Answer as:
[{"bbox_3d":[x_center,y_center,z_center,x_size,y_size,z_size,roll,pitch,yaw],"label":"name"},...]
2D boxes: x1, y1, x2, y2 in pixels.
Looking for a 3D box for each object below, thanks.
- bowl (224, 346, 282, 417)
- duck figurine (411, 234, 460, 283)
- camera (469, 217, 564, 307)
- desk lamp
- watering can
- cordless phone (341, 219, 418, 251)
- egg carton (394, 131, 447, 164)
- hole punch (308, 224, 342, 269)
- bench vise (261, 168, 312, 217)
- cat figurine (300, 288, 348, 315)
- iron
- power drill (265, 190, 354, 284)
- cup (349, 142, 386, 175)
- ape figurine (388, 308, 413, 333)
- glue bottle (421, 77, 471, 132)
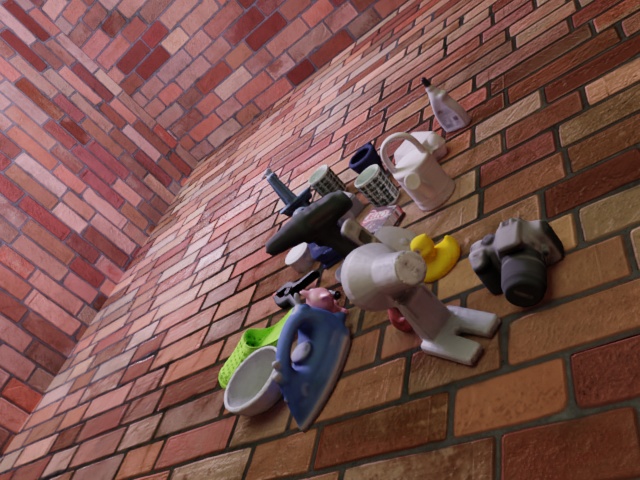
[{"bbox_3d":[-0.126,0.318,1.245,0.167,0.075,0.167,-36,25,20],"label":"bowl"},{"bbox_3d":[0.221,0.023,1.144,0.104,0.086,0.077,-44,23,3],"label":"duck figurine"},{"bbox_3d":[0.314,0.040,0.940,0.143,0.101,0.137,-27,29,36],"label":"camera"},{"bbox_3d":[0.158,0.093,0.968,0.118,0.214,0.202,-53,25,-18],"label":"desk lamp"},{"bbox_3d":[0.219,-0.165,1.320,0.101,0.194,0.172,-43,23,4],"label":"watering can"},{"bbox_3d":[0.125,0.000,1.214,0.094,0.185,0.147,-27,29,35],"label":"cordless phone"},{"bbox_3d":[0.266,-0.235,1.519,0.107,0.069,0.150,-50,23,-10],"label":"egg carton"},{"bbox_3d":[0.023,0.003,1.501,0.108,0.091,0.101,-37,24,18],"label":"hole punch"},{"bbox_3d":[-0.075,-0.124,1.712,0.121,0.220,0.207,-48,23,-6],"label":"bench vise"},{"bbox_3d":[-0.002,0.140,1.278,0.067,0.118,0.127,-49,23,-9],"label":"cat figurine"},{"bbox_3d":[-0.037,0.234,1.151,0.118,0.142,0.258,-25,30,38],"label":"iron"},{"bbox_3d":[0.013,0.005,1.364,0.230,0.209,0.075,-47,23,-4],"label":"power drill"},{"bbox_3d":[0.148,-0.222,1.662,0.091,0.095,0.118,-22,32,42],"label":"cup"},{"bbox_3d":[0.154,0.125,1.077,0.076,0.092,0.078,-23,32,41],"label":"ape figurine"},{"bbox_3d":[0.320,-0.362,1.507,0.078,0.173,0.037,-12,40,52],"label":"glue bottle"}]
